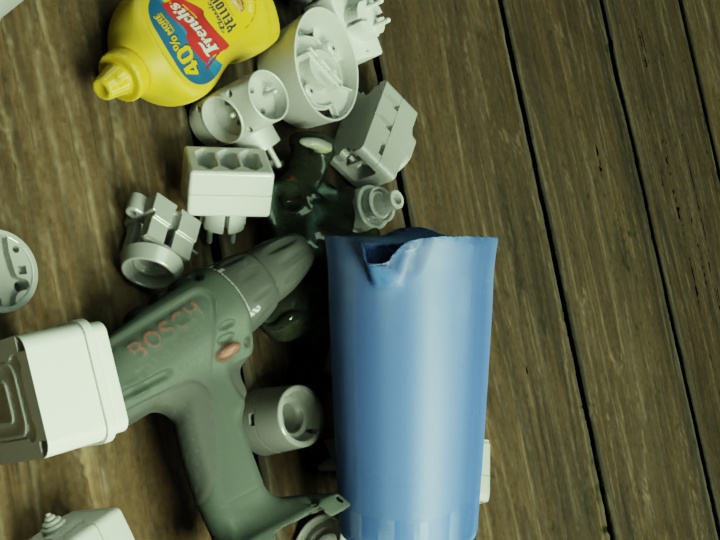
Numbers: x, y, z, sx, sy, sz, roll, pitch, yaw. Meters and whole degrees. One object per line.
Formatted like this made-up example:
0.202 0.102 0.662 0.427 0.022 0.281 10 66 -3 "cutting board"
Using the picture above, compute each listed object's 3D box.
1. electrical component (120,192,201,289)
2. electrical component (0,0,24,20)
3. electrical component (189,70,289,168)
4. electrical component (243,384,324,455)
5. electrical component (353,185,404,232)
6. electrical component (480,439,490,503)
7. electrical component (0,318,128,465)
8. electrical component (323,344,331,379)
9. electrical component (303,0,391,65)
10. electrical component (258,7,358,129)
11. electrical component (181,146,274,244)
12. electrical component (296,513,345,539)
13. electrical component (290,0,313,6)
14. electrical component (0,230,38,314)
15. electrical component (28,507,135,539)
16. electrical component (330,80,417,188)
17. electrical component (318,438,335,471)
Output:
-0.154 -0.019 0.815 0.066 0.048 0.055 36 47 -34 "electrical component"
-0.265 -0.186 0.751 0.044 0.044 0.065 43 55 -30 "electrical component"
-0.092 -0.116 0.886 0.044 0.077 0.079 -44 111 -45 "electrical component"
-0.063 0.120 0.868 0.055 0.047 0.055 16 67 -43 "electrical component"
0.012 -0.058 0.989 0.048 0.062 0.048 16 67 -43 "electrical component"
0.071 0.186 0.961 0.062 0.096 0.061 8 70 -15 "electrical component"
-0.205 0.079 0.682 0.057 0.113 0.078 -12 87 -45 "electrical component"
0.028 0.078 0.963 0.121 0.079 0.063 16 89 -43 "electrical component"
-0.003 -0.232 1.015 0.047 0.077 0.065 -26 98 -47 "electrical component"
-0.042 -0.178 0.966 0.099 0.064 0.099 16 67 -43 "electrical component"
-0.108 -0.054 0.859 0.066 0.076 0.047 0 32 -17 "electrical component"
-0.017 0.233 0.876 0.057 0.058 0.078 41 52 -35 "electrical component"
-0.069 -0.270 0.980 0.055 0.045 0.045 7 73 -45 "electrical component"
-0.248 0.005 0.706 0.055 0.047 0.055 16 67 -43 "electrical component"
-0.179 0.198 0.711 0.061 0.062 0.096 -32 102 -47 "electrical component"
0.015 -0.124 1.021 0.056 0.050 0.089 41 51 -31 "electrical component"
0.008 0.164 0.934 0.081 0.042 0.063 -29 103 -46 "electrical component"
